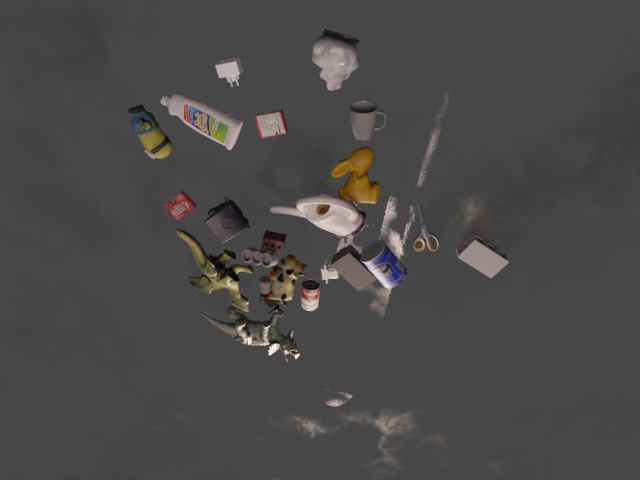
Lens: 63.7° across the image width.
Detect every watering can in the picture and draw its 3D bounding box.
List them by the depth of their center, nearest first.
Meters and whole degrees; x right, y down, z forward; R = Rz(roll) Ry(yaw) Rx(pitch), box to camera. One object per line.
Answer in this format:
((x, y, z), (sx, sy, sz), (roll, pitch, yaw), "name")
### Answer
((0.005, -0.085, 1.699), (0.222, 0.105, 0.346), (28, 160, -37), "watering can")

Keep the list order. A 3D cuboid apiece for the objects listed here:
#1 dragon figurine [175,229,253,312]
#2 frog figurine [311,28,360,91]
((-0.408, 0.128, 1.909), (0.407, 0.125, 0.239), (39, 127, -15), "dragon figurine")
((0.039, -0.497, 1.442), (0.137, 0.125, 0.157), (6, 113, -20), "frog figurine")
